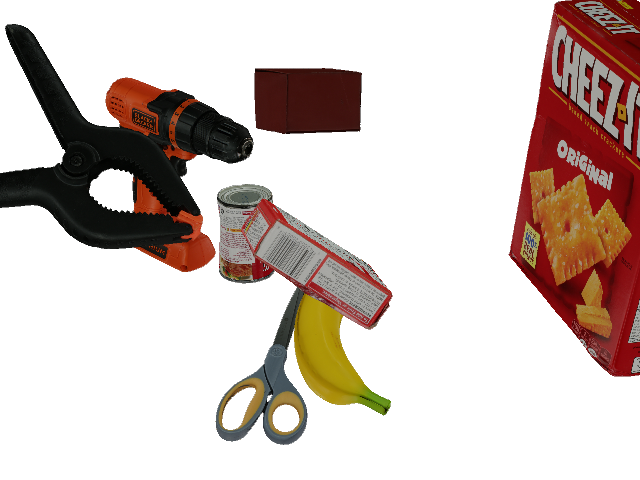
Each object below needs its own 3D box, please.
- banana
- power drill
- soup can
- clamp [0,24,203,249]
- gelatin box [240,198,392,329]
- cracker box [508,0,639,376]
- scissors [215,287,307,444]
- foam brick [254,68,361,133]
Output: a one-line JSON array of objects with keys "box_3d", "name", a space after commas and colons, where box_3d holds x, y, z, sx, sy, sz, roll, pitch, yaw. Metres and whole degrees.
[{"box_3d": [0.012, 0.073, 0.872, 0.069, 0.037, 0.198, 15, 32, -13], "name": "banana"}, {"box_3d": [-0.147, -0.064, 1.116, 0.185, 0.188, 0.057, 26, 36, 31], "name": "power drill"}, {"box_3d": [-0.090, -0.009, 1.284, 0.068, 0.102, 0.068, 0, 26, 0], "name": "soup can"}, {"box_3d": [-0.180, -0.063, 0.789, 0.210, 0.164, 0.036, 20, -19, -3], "name": "clamp"}, {"box_3d": [-0.004, 0.014, 0.664, 0.089, 0.030, 0.073, 33, 5, -15], "name": "gelatin box"}, {"box_3d": [0.206, -0.038, 0.739, 0.072, 0.214, 0.164, -7, 34, -16], "name": "cracker box"}, {"box_3d": [-0.030, 0.128, 1.067, 0.096, 0.016, 0.201, 22, 50, 20], "name": "scissors"}, {"box_3d": [-0.010, -0.119, 0.905, 0.078, 0.051, 0.053, -6, 15, -33], "name": "foam brick"}]
